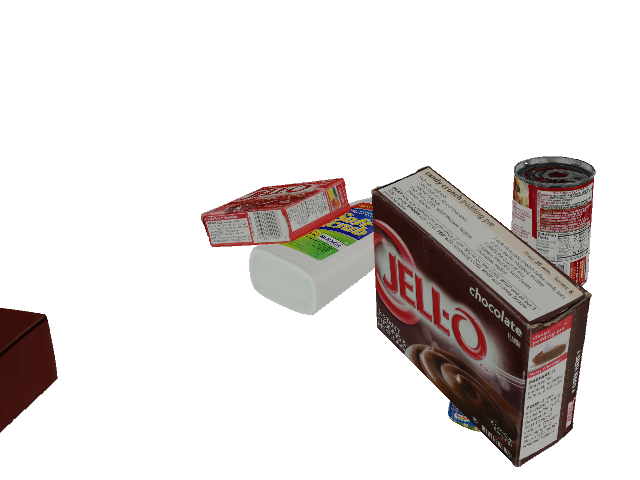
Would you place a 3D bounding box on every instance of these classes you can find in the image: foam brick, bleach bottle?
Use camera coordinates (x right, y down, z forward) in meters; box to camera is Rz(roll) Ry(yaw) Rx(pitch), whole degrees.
[{"bbox_3d":[-0.221,0.086,0.709,0.053,0.051,0.078,7,29,23],"label":"foam brick"},{"bbox_3d":[0.035,-0.004,1.261,0.103,0.068,0.250,23,39,32],"label":"bleach bottle"}]

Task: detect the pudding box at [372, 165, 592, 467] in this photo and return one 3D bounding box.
[{"bbox_3d":[0.068,0.032,0.485,0.039,0.090,0.114,-27,45,-23],"label":"pudding box"}]

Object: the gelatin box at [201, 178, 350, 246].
[{"bbox_3d":[-0.034,-0.022,0.808,0.089,0.030,0.073,-3,17,43],"label":"gelatin box"}]

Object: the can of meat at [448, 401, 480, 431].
[{"bbox_3d":[0.181,0.150,1.181,0.057,0.084,0.102,17,28,20],"label":"can of meat"}]

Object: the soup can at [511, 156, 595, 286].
[{"bbox_3d":[0.201,-0.014,0.924,0.068,0.102,0.068,-3,24,1],"label":"soup can"}]
